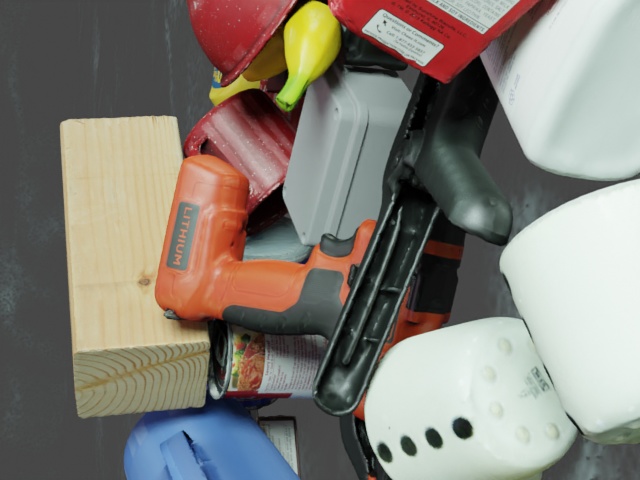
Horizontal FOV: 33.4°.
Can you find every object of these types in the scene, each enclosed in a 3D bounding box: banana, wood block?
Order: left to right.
[{"bbox_3d":[-0.139,0.014,0.781,0.090,0.090,0.206,102,160,-51],"label":"wood block"},{"bbox_3d":[-0.020,-0.128,0.706,0.069,0.037,0.198,-42,15,2],"label":"banana"}]

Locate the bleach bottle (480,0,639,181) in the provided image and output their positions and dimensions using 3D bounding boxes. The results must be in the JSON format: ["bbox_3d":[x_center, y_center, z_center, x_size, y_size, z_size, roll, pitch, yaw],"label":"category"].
[{"bbox_3d":[0.100,-0.143,0.496,0.251,0.068,0.103,-103,28,-45],"label":"bleach bottle"}]

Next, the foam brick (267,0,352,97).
[{"bbox_3d":[-0.007,-0.148,0.816,0.051,0.053,0.078,-170,84,-71],"label":"foam brick"}]

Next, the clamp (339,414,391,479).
[{"bbox_3d":[0.032,0.081,0.686,0.120,0.039,0.171,160,114,-66],"label":"clamp"}]

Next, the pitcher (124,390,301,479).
[{"bbox_3d":[-0.062,0.200,0.743,0.243,0.144,0.149,45,121,56],"label":"pitcher"}]

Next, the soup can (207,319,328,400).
[{"bbox_3d":[-0.024,0.079,0.754,0.069,0.102,0.068,-177,90,-71],"label":"soup can"}]

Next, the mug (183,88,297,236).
[{"bbox_3d":[-0.058,-0.059,0.816,0.081,0.117,0.093,51,124,10],"label":"mug"}]

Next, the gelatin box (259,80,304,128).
[{"bbox_3d":[-0.033,-0.100,0.914,0.089,0.030,0.073,-133,49,-65],"label":"gelatin box"}]

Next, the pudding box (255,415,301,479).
[{"bbox_3d":[-0.045,0.212,0.892,0.090,0.039,0.113,131,136,-59],"label":"pudding box"}]

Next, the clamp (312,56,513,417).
[{"bbox_3d":[0.049,-0.023,0.520,0.165,0.036,0.210,-57,13,42],"label":"clamp"}]

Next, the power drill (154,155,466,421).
[{"bbox_3d":[-0.004,0.001,0.640,0.188,0.057,0.184,14,92,32],"label":"power drill"}]

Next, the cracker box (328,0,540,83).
[{"bbox_3d":[0.086,-0.190,0.402,0.214,0.072,0.164,-41,36,42],"label":"cracker box"}]

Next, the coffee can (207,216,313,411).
[{"bbox_3d":[-0.068,0.056,0.884,0.103,0.102,0.140,-122,39,-59],"label":"coffee can"}]

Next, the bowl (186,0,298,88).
[{"bbox_3d":[-0.043,-0.184,0.717,0.162,0.055,0.162,-52,16,21],"label":"bowl"}]

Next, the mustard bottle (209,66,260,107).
[{"bbox_3d":[-0.068,-0.179,0.987,0.096,0.058,0.192,-148,63,-67],"label":"mustard bottle"}]

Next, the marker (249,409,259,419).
[{"bbox_3d":[-0.068,0.154,0.994,0.020,0.020,0.121,114,152,-46],"label":"marker"}]
